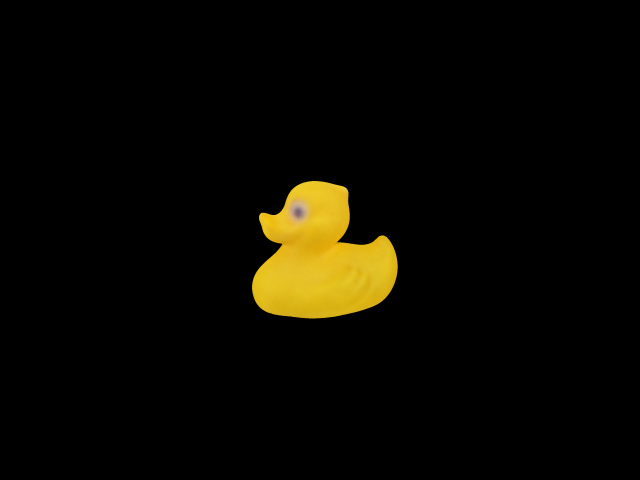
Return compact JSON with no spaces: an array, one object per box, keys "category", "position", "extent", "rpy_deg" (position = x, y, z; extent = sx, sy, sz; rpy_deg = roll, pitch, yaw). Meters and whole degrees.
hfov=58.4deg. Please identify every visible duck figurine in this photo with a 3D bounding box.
[{"category":"duck figurine","position":[0.004,0.001,0.400],"extent":[0.105,0.086,0.077],"rpy_deg":[-4,19,-11]}]
